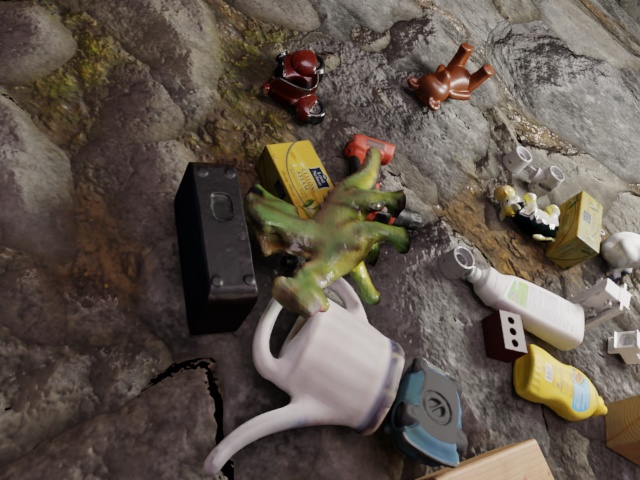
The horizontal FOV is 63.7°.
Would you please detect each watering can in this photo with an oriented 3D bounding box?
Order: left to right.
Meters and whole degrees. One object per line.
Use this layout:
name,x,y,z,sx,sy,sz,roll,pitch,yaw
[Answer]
watering can,-0.003,0.195,0.714,0.224,0.102,0.356,32,47,-7

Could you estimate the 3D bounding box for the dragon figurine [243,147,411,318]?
dragon figurine,0.002,-0.040,0.802,0.242,0.119,0.421,15,43,-16

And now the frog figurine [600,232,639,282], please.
frog figurine,0.760,0.020,1.223,0.137,0.156,0.125,4,57,-27
